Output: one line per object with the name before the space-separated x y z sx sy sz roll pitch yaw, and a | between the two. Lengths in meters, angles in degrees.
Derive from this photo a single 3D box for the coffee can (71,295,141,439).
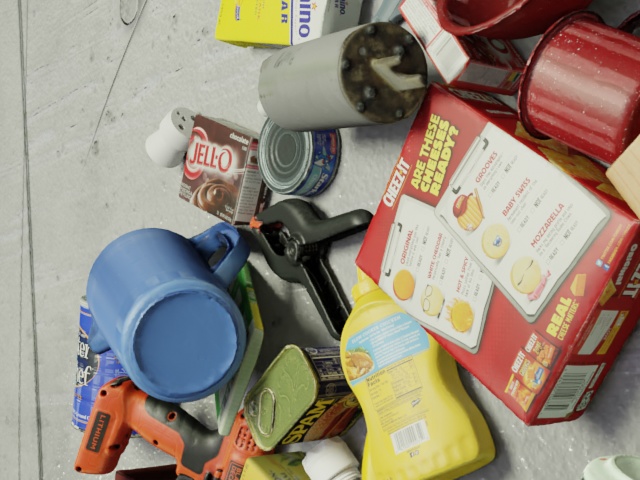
coffee can | -0.215 0.135 1.167 0.103 0.102 0.140 11 98 50

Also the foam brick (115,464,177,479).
foam brick | -0.173 0.273 1.133 0.053 0.078 0.051 11 96 50

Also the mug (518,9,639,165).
mug | 0.199 -0.103 0.701 0.117 0.093 0.082 -49 50 -9

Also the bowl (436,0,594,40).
bowl | 0.156 -0.196 0.739 0.162 0.055 0.162 -43 29 30

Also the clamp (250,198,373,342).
clamp | -0.006 0.001 0.970 0.172 0.039 0.120 40 118 43

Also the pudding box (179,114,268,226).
pudding box | -0.094 -0.071 1.077 0.114 0.039 0.090 26 108 47

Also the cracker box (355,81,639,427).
cracker box | 0.136 0.004 0.775 0.214 0.071 0.164 44 120 43

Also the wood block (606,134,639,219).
wood block | 0.269 0.009 0.600 0.090 0.090 0.206 -54 51 35

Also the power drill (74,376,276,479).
power drill | -0.144 0.228 1.050 0.188 0.057 0.184 20 96 13

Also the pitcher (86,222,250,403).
pitcher | -0.137 0.061 1.000 0.243 0.144 0.149 -153 68 -72

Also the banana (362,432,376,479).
banana | 0.070 0.233 0.878 0.070 0.037 0.198 -29 67 18

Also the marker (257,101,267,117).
marker | -0.020 -0.139 0.996 0.121 0.020 0.020 -16 77 55

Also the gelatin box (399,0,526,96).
gelatin box | 0.110 -0.153 0.808 0.030 0.073 0.089 -51 52 35

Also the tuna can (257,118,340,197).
tuna can | -0.021 -0.083 0.993 0.086 0.033 0.086 -2 88 50

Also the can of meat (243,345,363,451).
can of meat | -0.005 0.135 0.929 0.102 0.083 0.057 -53 52 35

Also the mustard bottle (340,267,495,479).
mustard bottle | 0.066 0.102 0.863 0.096 0.058 0.192 -31 64 29

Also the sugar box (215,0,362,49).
sugar box | -0.030 -0.224 0.992 0.176 0.048 0.093 17 99 54

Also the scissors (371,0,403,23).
scissors | 0.065 -0.180 0.905 0.096 0.016 0.202 48 124 46
